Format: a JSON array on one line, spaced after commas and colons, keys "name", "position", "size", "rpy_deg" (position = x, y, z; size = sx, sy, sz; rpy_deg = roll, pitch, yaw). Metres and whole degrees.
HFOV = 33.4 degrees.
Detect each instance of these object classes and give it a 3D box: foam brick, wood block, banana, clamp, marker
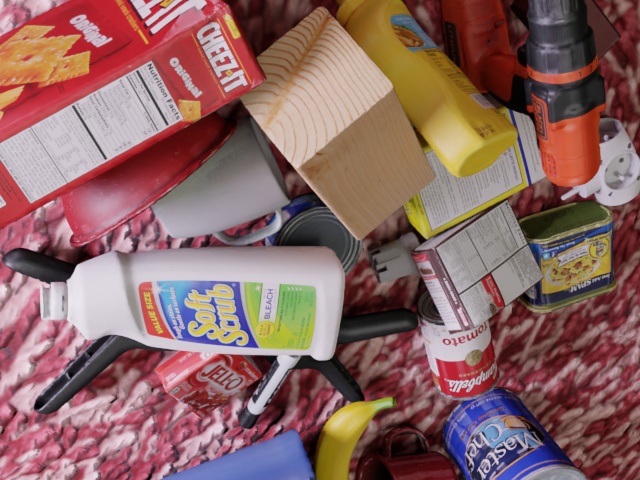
[{"name": "foam brick", "position": [0.218, -0.193, 0.946], "size": [0.051, 0.053, 0.078], "rpy_deg": [-46, 124, 6]}, {"name": "wood block", "position": [0.017, -0.083, 0.844], "size": [0.091, 0.090, 0.206], "rpy_deg": [-39, 160, 3]}, {"name": "banana", "position": [0.026, 0.240, 1.098], "size": [0.070, 0.037, 0.198], "rpy_deg": [17, 117, 14]}, {"name": "clamp", "position": [-0.170, 0.073, 0.949], "size": [0.209, 0.036, 0.165], "rpy_deg": [-6, 119, -20]}, {"name": "marker", "position": [-0.050, 0.143, 1.025], "size": [0.020, 0.020, 0.121], "rpy_deg": [10, 133, -26]}, {"name": "clamp", "position": [0.010, 0.091, 1.028], "size": [0.171, 0.039, 0.120], "rpy_deg": [25, 110, -33]}]

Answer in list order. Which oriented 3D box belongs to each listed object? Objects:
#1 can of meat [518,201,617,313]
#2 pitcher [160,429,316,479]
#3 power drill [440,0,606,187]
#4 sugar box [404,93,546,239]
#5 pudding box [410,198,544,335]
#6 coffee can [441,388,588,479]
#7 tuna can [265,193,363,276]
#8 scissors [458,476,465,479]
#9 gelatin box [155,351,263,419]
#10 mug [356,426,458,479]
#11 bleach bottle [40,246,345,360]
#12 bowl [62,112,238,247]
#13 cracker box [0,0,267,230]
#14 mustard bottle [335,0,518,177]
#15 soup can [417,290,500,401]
[{"name": "can of meat", "position": [0.245, 0.015, 1.071], "size": [0.102, 0.057, 0.084], "rpy_deg": [-17, 120, -13]}, {"name": "pitcher", "position": [-0.113, 0.279, 1.027], "size": [0.242, 0.145, 0.149], "rpy_deg": [-16, 125, -10]}, {"name": "power drill", "position": [0.161, -0.155, 0.864], "size": [0.057, 0.188, 0.184], "rpy_deg": [-19, 124, -9]}, {"name": "sugar box", "position": [0.154, -0.083, 0.987], "size": [0.176, 0.048, 0.093], "rpy_deg": [-28, 124, -9]}, {"name": "pudding box", "position": [0.150, 0.023, 1.006], "size": [0.113, 0.039, 0.090], "rpy_deg": [-32, 98, -34]}, {"name": "coffee can", "position": [0.204, 0.238, 1.127], "size": [0.102, 0.140, 0.103], "rpy_deg": [-9, 120, -17]}, {"name": "tuna can", "position": [-0.006, 0.001, 0.976], "size": [0.086, 0.034, 0.086], "rpy_deg": [-9, 120, -17]}, {"name": "scissors", "position": [0.129, 0.340, 1.230], "size": [0.202, 0.016, 0.096], "rpy_deg": [-42, 124, 5]}, {"name": "gelatin box", "position": [-0.102, 0.124, 0.990], "size": [0.073, 0.030, 0.089], "rpy_deg": [-35, 149, -2]}, {"name": "mug", "position": [0.094, 0.257, 1.134], "size": [0.081, 0.093, 0.117], "rpy_deg": [-2, 84, -27]}, {"name": "bleach bottle", "position": [-0.108, 0.056, 0.908], "size": [0.250, 0.068, 0.103], "rpy_deg": [-1, 116, -18]}, {"name": "bowl", "position": [-0.144, -0.065, 0.821], "size": [0.162, 0.162, 0.055], "rpy_deg": [-37, 106, 1]}, {"name": "cracker box", "position": [-0.166, -0.119, 0.768], "size": [0.213, 0.164, 0.072], "rpy_deg": [-30, 126, -4]}, {"name": "mustard bottle", "position": [0.075, -0.138, 0.860], "size": [0.058, 0.192, 0.096], "rpy_deg": [-45, 166, 26]}, {"name": "soup can", "position": [0.139, 0.100, 1.069], "size": [0.068, 0.068, 0.102], "rpy_deg": [-22, 122, -9]}]
